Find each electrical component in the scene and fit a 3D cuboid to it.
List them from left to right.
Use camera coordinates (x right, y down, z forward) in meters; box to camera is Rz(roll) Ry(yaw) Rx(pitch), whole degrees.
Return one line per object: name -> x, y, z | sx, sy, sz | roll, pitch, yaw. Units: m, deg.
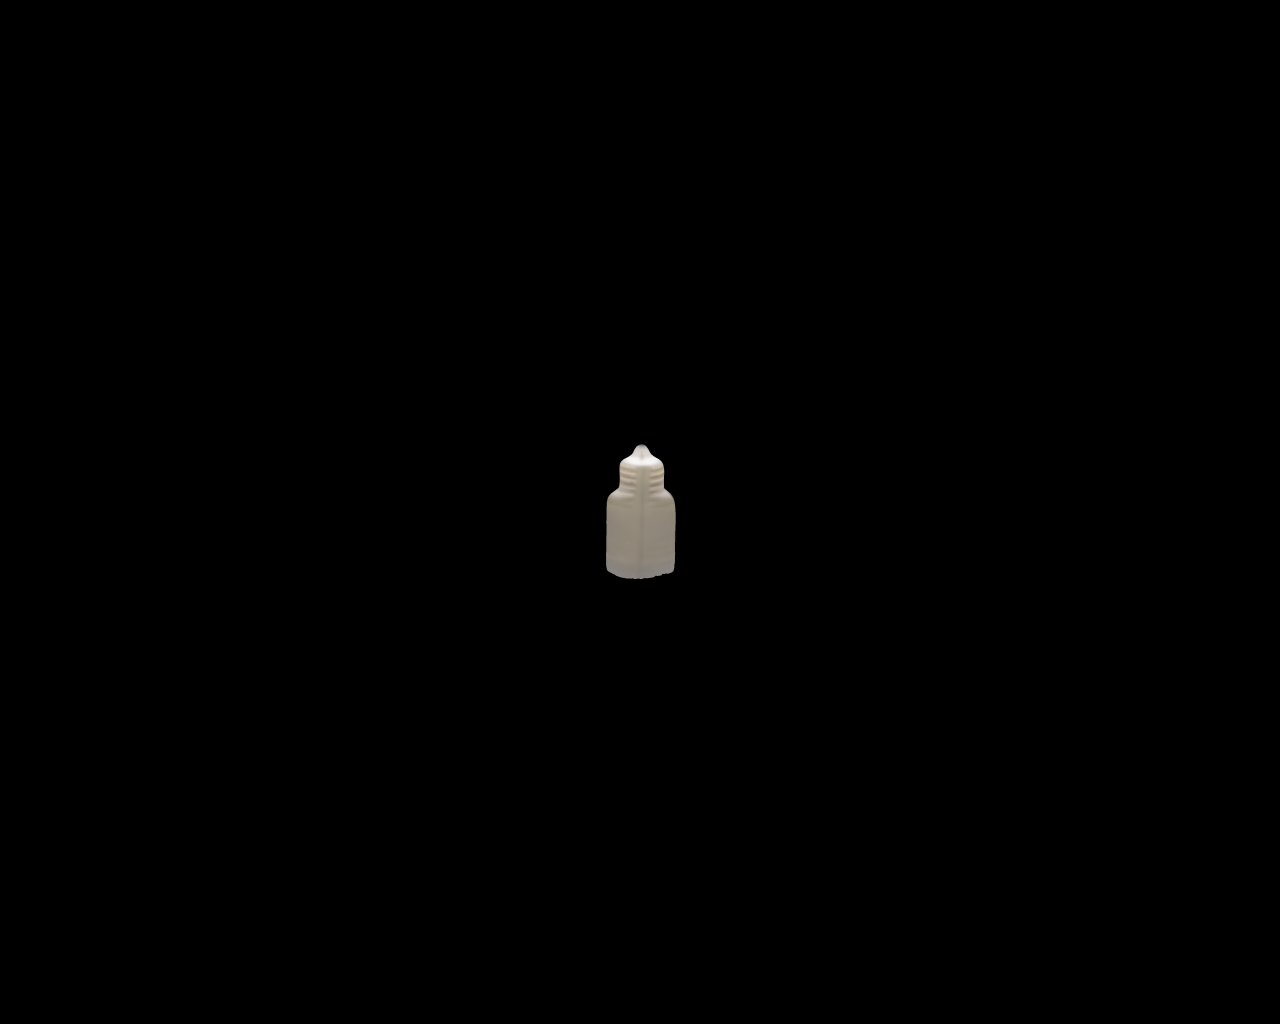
electrical component -> 0.001, -0.003, 0.650 | 0.043, 0.080, 0.043 | 0, 11, 0
